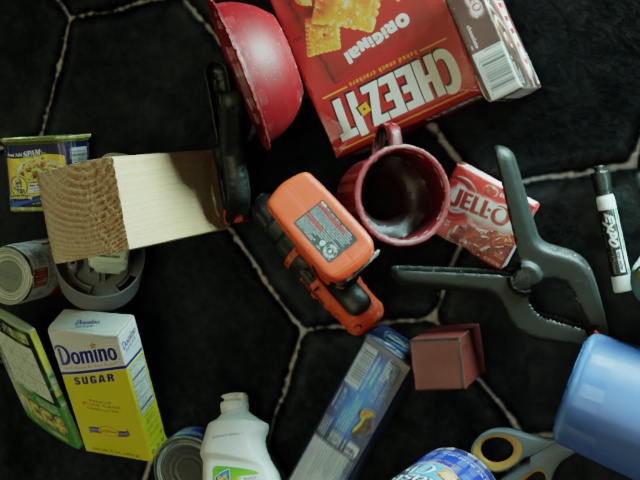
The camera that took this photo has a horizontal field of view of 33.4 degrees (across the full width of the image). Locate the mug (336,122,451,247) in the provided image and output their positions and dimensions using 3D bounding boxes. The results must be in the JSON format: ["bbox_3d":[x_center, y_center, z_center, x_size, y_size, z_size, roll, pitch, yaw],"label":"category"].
[{"bbox_3d":[0.063,-0.052,1.001,0.093,0.082,0.117,-5,90,-16],"label":"mug"}]

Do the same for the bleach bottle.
[{"bbox_3d":[-0.071,0.286,1.126,0.102,0.068,0.251,-8,72,4],"label":"bleach bottle"}]

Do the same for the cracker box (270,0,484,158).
[{"bbox_3d":[0.053,-0.209,1.043,0.164,0.072,0.214,-23,88,24],"label":"cracker box"}]

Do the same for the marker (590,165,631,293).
[{"bbox_3d":[0.274,-0.011,1.006,0.020,0.020,0.121,-11,92,23],"label":"marker"}]

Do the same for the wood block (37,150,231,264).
[{"bbox_3d":[-0.183,-0.038,1.089,0.090,0.205,0.091,-10,93,23],"label":"wood block"}]

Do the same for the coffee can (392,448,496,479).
[{"bbox_3d":[0.103,0.273,1.038,0.103,0.140,0.103,7,103,32],"label":"coffee can"}]

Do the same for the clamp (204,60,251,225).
[{"bbox_3d":[-0.091,-0.093,1.097,0.039,0.120,0.171,-10,108,-5],"label":"clamp"}]

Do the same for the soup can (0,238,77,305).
[{"bbox_3d":[-0.323,0.033,1.212,0.069,0.102,0.068,3,98,21],"label":"soup can"}]

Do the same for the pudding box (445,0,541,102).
[{"bbox_3d":[0.161,-0.185,0.992,0.039,0.089,0.113,-22,89,25],"label":"pudding box"}]

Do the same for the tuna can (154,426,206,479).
[{"bbox_3d":[-0.143,0.256,1.199,0.086,0.033,0.086,2,97,16],"label":"tuna can"}]

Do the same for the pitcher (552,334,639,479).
[{"bbox_3d":[0.335,0.166,0.930,0.243,0.144,0.149,20,108,17],"label":"pitcher"}]

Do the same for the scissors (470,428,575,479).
[{"bbox_3d":[0.229,0.190,1.051,0.096,0.016,0.202,44,110,12],"label":"scissors"}]

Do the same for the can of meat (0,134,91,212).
[{"bbox_3d":[-0.309,-0.077,1.217,0.102,0.057,0.084,0,98,22],"label":"can of meat"}]

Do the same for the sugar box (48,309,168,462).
[{"bbox_3d":[-0.235,0.163,1.189,0.093,0.048,0.176,3,124,22],"label":"sugar box"}]

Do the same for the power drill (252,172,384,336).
[{"bbox_3d":[-0.007,0.001,1.040,0.057,0.187,0.184,-41,76,-9],"label":"power drill"}]

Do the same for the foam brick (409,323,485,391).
[{"bbox_3d":[0.126,0.115,1.051,0.051,0.078,0.053,-6,93,24],"label":"foam brick"}]

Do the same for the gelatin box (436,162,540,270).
[{"bbox_3d":[0.158,-0.024,1.045,0.089,0.030,0.073,31,107,15],"label":"gelatin box"}]

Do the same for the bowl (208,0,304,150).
[{"bbox_3d":[-0.058,-0.174,1.066,0.055,0.162,0.162,-22,88,-5],"label":"bowl"}]

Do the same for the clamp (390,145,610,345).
[{"bbox_3d":[0.183,0.036,1.013,0.210,0.036,0.165,45,106,-5],"label":"clamp"}]
